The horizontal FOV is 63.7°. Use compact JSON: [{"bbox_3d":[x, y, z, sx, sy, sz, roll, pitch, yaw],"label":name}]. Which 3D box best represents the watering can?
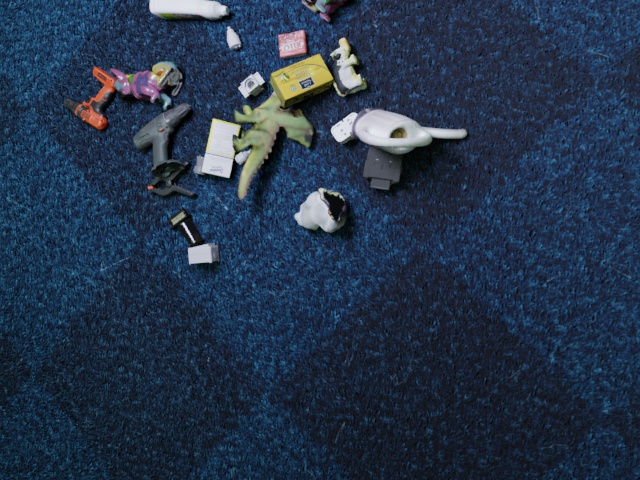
[{"bbox_3d":[0.240,-0.312,1.486,0.227,0.350,0.102,36,128,46],"label":"watering can"}]

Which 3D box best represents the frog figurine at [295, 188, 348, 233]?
[{"bbox_3d":[0.005,-0.080,1.586,0.137,0.125,0.157,52,137,0],"label":"frog figurine"}]

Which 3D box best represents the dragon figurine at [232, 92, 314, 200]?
[{"bbox_3d":[-0.141,-0.329,1.607,0.243,0.121,0.413,-2,83,5],"label":"dragon figurine"}]
